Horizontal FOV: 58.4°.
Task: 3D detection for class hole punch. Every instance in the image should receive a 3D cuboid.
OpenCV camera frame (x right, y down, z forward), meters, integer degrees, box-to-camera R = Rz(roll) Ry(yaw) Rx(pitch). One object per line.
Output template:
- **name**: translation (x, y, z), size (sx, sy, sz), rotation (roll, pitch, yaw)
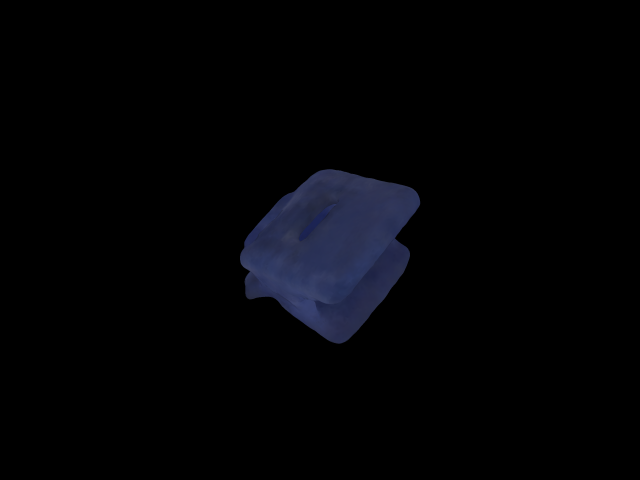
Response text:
- **hole punch**: translation (0.004, 0.001, 0.400), size (0.101, 0.091, 0.109), rotation (32, 64, 18)
